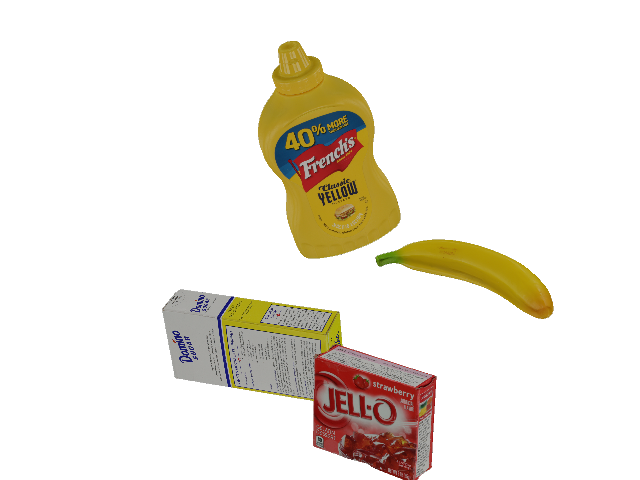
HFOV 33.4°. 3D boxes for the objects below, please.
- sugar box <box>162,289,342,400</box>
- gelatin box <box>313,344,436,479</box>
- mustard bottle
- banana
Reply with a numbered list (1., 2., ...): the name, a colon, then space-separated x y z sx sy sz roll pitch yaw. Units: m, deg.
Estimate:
1. sugar box: -0.066 0.105 1.072 0.176 0.093 0.048 9 35 20
2. gelatin box: 0.036 0.121 0.754 0.089 0.073 0.030 14 22 33
3. mustard bottle: 0.001 -0.079 0.891 0.096 0.191 0.058 -19 35 -1
4. banana: 0.150 0.033 1.035 0.198 0.037 0.069 15 43 39
